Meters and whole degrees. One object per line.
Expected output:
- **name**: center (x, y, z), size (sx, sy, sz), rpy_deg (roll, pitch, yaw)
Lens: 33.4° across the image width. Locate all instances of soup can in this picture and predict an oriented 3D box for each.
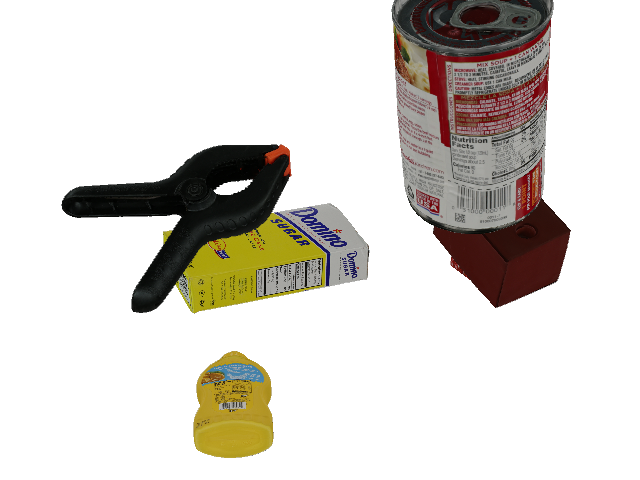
- **soup can**: center (0.069, -0.061, 0.483), size (0.068, 0.102, 0.068), rpy_deg (-5, 42, 4)

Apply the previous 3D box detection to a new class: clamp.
- **clamp**: center (-0.102, -0.029, 0.791), size (0.171, 0.120, 0.039), rpy_deg (-35, -23, -27)

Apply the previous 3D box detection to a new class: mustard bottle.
- **mustard bottle**: center (-0.110, 0.197, 1.359), size (0.096, 0.058, 0.191), rpy_deg (-4, 26, -2)

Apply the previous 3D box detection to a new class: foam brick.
- **foam brick**: center (0.119, -0.005, 0.708), size (0.053, 0.078, 0.051), rpy_deg (-23, -35, -21)

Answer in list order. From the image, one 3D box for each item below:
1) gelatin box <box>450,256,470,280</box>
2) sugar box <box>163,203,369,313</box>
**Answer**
- **gelatin box**: center (0.186, 0.005, 1.235), size (0.030, 0.089, 0.073), rpy_deg (-13, 32, -28)
- **sugar box**: center (-0.052, 0.013, 1.011), size (0.176, 0.048, 0.093), rpy_deg (-13, 34, -18)
